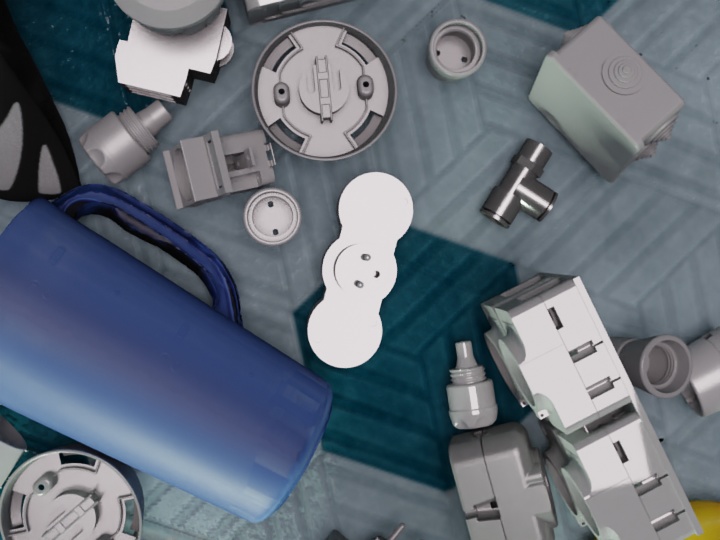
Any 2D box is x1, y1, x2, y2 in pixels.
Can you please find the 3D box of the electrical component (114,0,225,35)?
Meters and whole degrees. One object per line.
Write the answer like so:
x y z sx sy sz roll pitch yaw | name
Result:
-0.123 -0.193 0.698 0.080 0.051 0.080 0 91 -4 | electrical component

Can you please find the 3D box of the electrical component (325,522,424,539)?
0.015 0.215 0.765 0.083 0.047 0.075 40 88 -4 | electrical component

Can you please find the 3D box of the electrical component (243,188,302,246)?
-0.061 -0.037 0.755 0.040 0.046 0.040 0 91 -4 | electrical component

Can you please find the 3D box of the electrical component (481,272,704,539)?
0.151 0.099 0.742 0.060 0.105 0.186 -27 93 -3 | electrical component

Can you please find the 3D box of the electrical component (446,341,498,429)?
0.079 0.082 0.773 0.035 0.035 0.061 -8 89 -4 | electrical component

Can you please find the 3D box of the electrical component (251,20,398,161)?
-0.025 -0.123 0.746 0.099 0.064 0.099 0 91 -4 | electrical component

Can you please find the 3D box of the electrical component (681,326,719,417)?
0.255 0.074 0.775 0.047 0.055 0.055 -27 93 0 | electrical component

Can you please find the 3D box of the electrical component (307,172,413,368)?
0.000 0.000 0.746 0.052 0.074 0.138 14 90 -4 | electrical component

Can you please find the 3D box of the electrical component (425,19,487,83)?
0.066 -0.153 0.761 0.040 0.046 0.040 0 91 -4 | electrical component

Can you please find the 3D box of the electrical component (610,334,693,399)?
0.198 0.066 0.765 0.044 0.065 0.044 0 90 -23 | electrical component

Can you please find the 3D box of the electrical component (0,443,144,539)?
-0.196 0.167 0.741 0.099 0.064 0.099 0 92 -4 | electrical component

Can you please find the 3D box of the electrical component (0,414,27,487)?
-0.275 0.113 0.719 0.099 0.099 0.064 39 83 -4 | electrical component

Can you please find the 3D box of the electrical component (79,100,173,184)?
-0.160 -0.093 0.748 0.062 0.043 0.043 -39 93 -4 | electrical component

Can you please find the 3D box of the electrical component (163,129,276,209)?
-0.096 -0.070 0.741 0.064 0.081 0.042 -14 92 -26 | electrical component

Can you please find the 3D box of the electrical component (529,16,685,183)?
0.169 -0.117 0.742 0.048 0.099 0.099 -41 82 -6 | electrical component

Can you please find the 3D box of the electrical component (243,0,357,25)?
-0.031 -0.213 0.737 0.113 0.078 0.057 -15 95 -3 | electrical component

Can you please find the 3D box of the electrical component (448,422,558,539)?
0.104 0.159 0.761 0.059 0.054 0.095 -15 92 10 | electrical component
